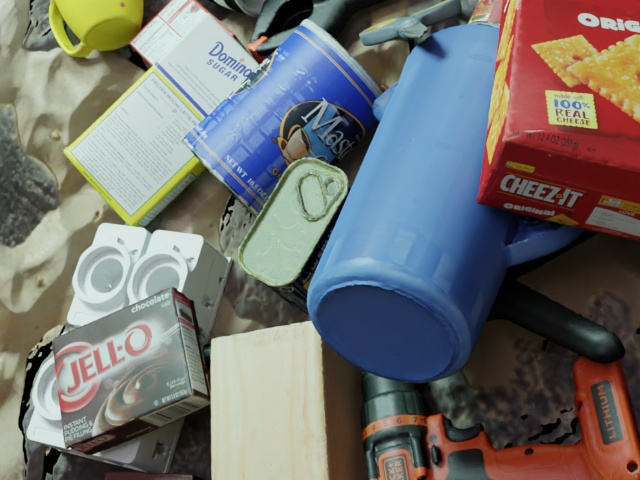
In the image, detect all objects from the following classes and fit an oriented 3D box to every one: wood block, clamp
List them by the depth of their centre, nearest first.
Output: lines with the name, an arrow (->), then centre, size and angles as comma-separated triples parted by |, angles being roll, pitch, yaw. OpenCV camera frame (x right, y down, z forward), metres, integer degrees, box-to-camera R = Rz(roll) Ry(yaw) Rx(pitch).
wood block -> -0.019, 0.172, 0.750 | 0.090, 0.090, 0.206 | -12, 64, 19
clamp -> 0.131, 0.020, 0.771 | 0.210, 0.036, 0.164 | -1, 41, 33
clamp -> 0.014, -0.211, 0.936 | 0.120, 0.039, 0.171 | 35, 82, 36

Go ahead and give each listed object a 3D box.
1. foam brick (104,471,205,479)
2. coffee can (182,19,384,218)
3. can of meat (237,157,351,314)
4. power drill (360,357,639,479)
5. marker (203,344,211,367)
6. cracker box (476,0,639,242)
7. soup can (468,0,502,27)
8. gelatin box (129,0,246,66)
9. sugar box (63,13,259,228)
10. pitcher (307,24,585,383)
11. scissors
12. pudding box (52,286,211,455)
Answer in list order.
foam brick -> -0.121, 0.204, 0.801 | 0.078, 0.053, 0.051 | -2, 67, 23
coffee can -> -0.026, -0.093, 0.862 | 0.140, 0.102, 0.103 | -44, 59, 0
can of meat -> -0.005, 0.001, 0.823 | 0.058, 0.083, 0.102 | 25, 79, 30
power drill -> 0.119, 0.131, 0.731 | 0.188, 0.057, 0.184 | -18, 58, 17
marker -> -0.040, 0.084, 0.839 | 0.121, 0.020, 0.020 | -9, 65, 20
cracker box -> 0.196, -0.104, 0.678 | 0.164, 0.072, 0.213 | 14, 56, 0
soup can -> 0.166, -0.193, 0.845 | 0.069, 0.068, 0.102 | 22, 78, 29
gelatin box -> -0.123, -0.179, 0.984 | 0.073, 0.030, 0.089 | -46, 59, 0
sugar box -> -0.127, -0.101, 0.927 | 0.176, 0.048, 0.093 | -43, 85, -2
pitcher -> 0.092, -0.025, 0.716 | 0.149, 0.145, 0.242 | -41, 17, 49
scissors -> 0.086, -0.171, 0.829 | 0.096, 0.202, 0.016 | -23, 103, -10
pudding box -> -0.141, 0.098, 0.791 | 0.113, 0.039, 0.090 | -23, 61, 13
